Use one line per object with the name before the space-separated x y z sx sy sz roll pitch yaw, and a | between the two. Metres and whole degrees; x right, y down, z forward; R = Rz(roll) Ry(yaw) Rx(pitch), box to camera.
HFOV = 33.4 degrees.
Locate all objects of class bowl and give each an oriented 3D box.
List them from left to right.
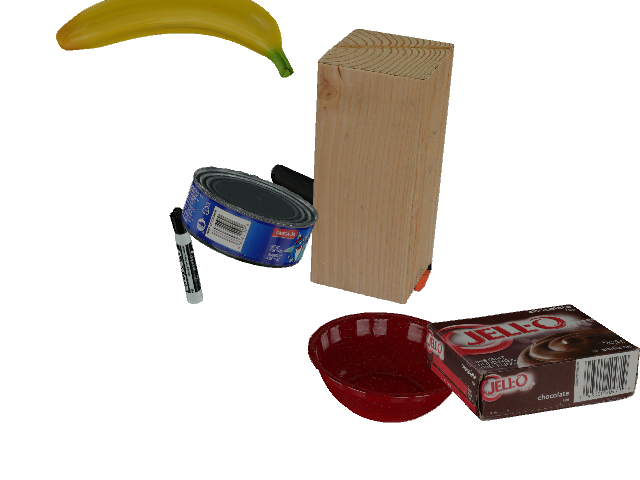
bowl | 0.067 0.132 1.058 0.162 0.055 0.162 3 25 -1

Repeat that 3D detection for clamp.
clamp | 0.049 -0.028 1.171 0.164 0.210 0.036 -12 -37 -21

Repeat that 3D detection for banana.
banana | -0.118 -0.181 0.891 0.198 0.069 0.037 6 -34 0

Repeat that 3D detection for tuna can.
tuna can | -0.047 -0.015 0.697 0.086 0.034 0.086 19 17 -6

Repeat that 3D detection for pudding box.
pudding box | 0.138 0.078 0.705 0.113 0.039 0.090 -4 18 -16

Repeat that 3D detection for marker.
marker | -0.151 0.017 1.206 0.020 0.121 0.020 -6 30 3

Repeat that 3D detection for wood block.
wood block | 0.050 -0.062 0.907 0.091 0.206 0.090 13 32 18
